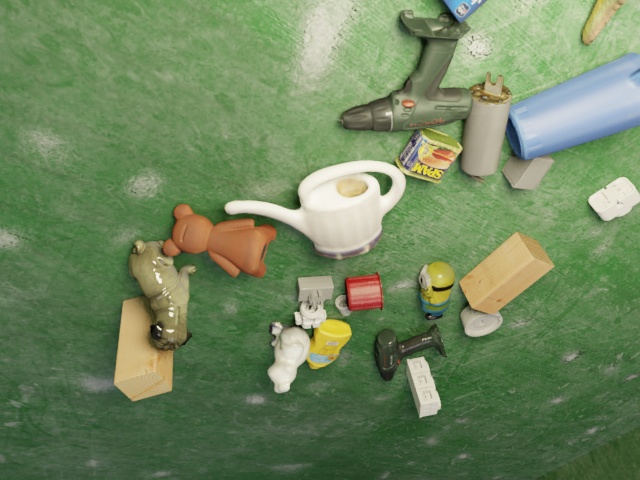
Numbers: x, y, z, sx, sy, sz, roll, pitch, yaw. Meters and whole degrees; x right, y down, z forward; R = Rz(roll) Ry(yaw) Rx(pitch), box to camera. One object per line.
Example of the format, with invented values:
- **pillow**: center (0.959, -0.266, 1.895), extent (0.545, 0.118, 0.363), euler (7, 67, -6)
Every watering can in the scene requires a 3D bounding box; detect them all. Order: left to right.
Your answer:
- **watering can**: center (0.003, -0.052, 1.024), extent (0.348, 0.106, 0.219), euler (-15, 137, -2)

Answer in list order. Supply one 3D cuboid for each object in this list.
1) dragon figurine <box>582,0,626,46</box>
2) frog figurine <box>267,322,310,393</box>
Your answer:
- **dragon figurine**: center (0.484, -0.418, 0.691), extent (0.122, 0.248, 0.400), euler (-15, 134, -6)
- **frog figurine**: center (-0.077, 0.305, 1.324), extent (0.122, 0.163, 0.134), euler (6, 133, -22)
